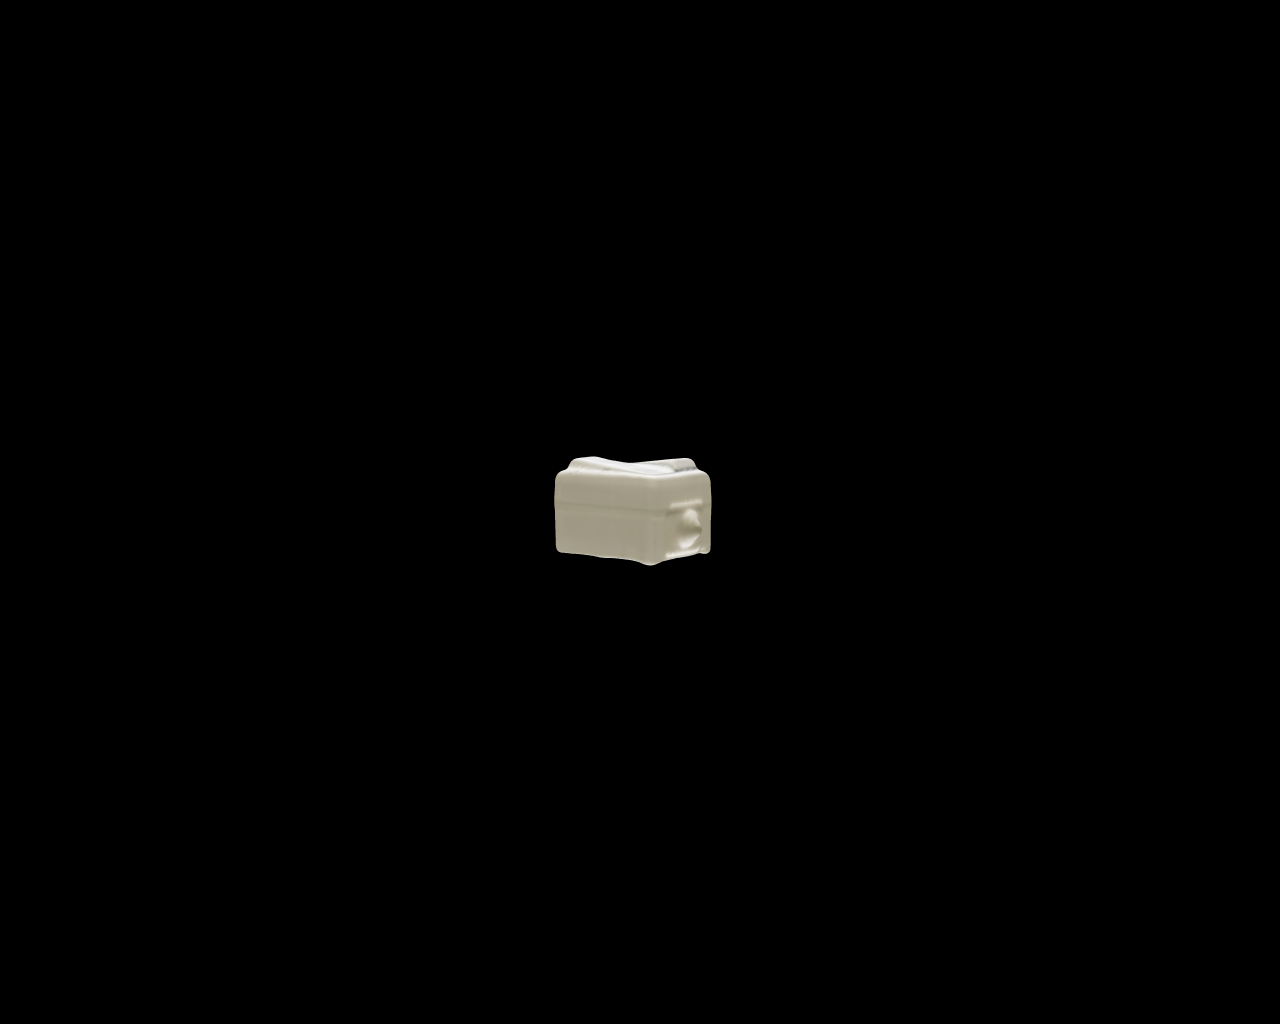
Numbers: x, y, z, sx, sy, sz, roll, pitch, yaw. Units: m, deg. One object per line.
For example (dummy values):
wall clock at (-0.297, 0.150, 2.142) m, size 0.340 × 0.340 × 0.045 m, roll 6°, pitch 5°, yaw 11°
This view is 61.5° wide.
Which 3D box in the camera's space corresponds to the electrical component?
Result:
electrical component at (0.001, -0.003, 0.650) m, size 0.096 × 0.061 × 0.062 m, roll 5°, pitch 8°, yaw 40°
